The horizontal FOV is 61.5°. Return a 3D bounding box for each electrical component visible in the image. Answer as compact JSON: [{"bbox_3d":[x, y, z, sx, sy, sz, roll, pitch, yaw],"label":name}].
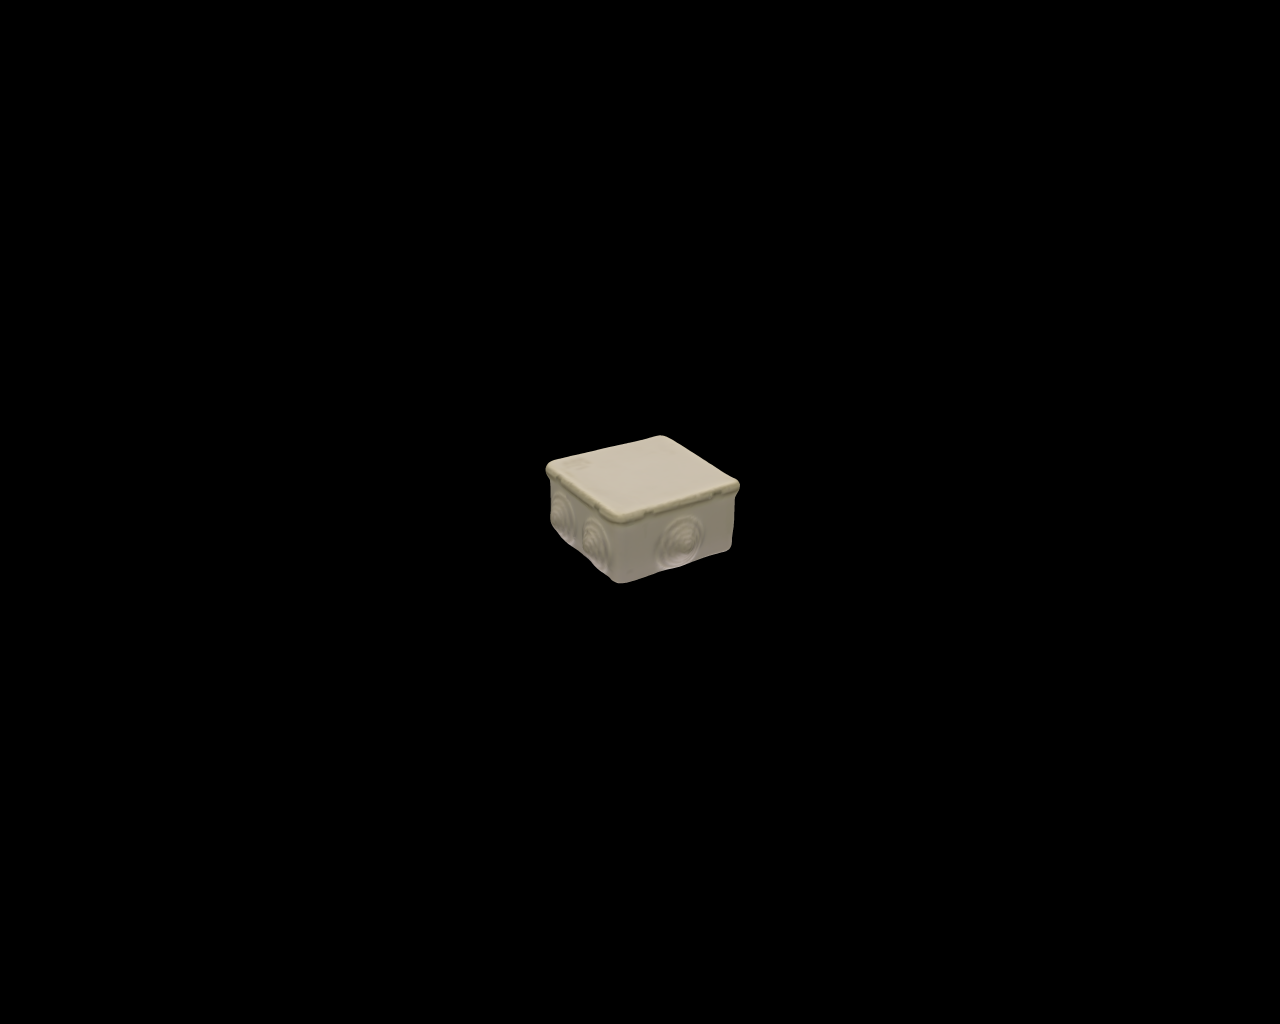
[{"bbox_3d":[0.001,-0.003,0.650,0.100,0.048,0.100,-16,31,-28],"label":"electrical component"}]
